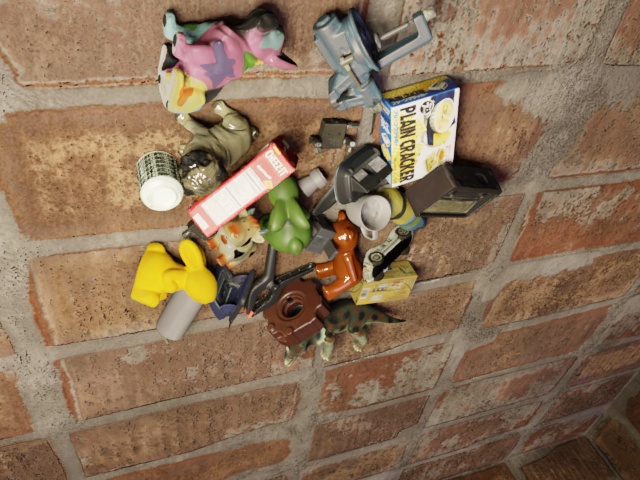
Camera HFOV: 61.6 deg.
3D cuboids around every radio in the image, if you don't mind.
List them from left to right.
[{"bbox_3d":[0.327,-0.115,1.294,0.229,0.073,0.131,-3,153,-43],"label":"radio"}]

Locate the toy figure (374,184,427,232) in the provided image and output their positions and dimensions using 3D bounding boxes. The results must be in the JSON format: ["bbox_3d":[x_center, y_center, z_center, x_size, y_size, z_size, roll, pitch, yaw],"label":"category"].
[{"bbox_3d":[0.203,-0.073,1.319,0.082,0.089,0.180,-48,131,11],"label":"toy figure"}]

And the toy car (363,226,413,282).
[{"bbox_3d":[0.174,0.032,1.380,0.202,0.056,0.073,-40,143,-30],"label":"toy car"}]

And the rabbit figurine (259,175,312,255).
[{"bbox_3d":[-0.082,-0.061,1.168,0.121,0.159,0.170,-10,120,-4],"label":"rabbit figurine"}]

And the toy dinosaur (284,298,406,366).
[{"bbox_3d":[0.063,0.229,1.527,0.405,0.131,0.192,-19,137,-17],"label":"toy dinosaur"}]

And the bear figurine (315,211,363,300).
[{"bbox_3d":[0.042,0.036,1.325,0.132,0.120,0.195,-21,135,-1],"label":"bear figurine"}]

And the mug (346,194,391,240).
[{"bbox_3d":[0.108,-0.058,1.249,0.081,0.107,0.109,-21,110,-18],"label":"mug"}]

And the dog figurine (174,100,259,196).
[{"bbox_3d":[-0.178,-0.154,0.985,0.172,0.191,0.121,-18,136,-12],"label":"dog figurine"}]

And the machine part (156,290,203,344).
[{"bbox_3d":[-0.328,0.159,1.292,0.079,0.079,0.243,14,124,-35],"label":"machine part"}]

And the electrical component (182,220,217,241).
[{"bbox_3d":[-0.257,-0.027,1.189,0.094,0.021,0.063,-36,136,9],"label":"electrical component"}]

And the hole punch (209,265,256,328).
[{"bbox_3d":[-0.218,0.122,1.279,0.092,0.142,0.115,20,136,-10],"label":"hole punch"}]

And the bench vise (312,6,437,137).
[{"bbox_3d":[0.108,-0.338,0.986,0.241,0.129,0.223,-23,120,22],"label":"bench vise"}]

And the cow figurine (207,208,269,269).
[{"bbox_3d":[-0.174,-0.002,1.161,0.127,0.085,0.195,-34,173,-5],"label":"cow figurine"}]

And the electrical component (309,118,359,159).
[{"bbox_3d":[0.030,-0.214,1.134,0.102,0.045,0.078,0,132,-26],"label":"electrical component"}]

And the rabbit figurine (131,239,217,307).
[{"bbox_3d":[-0.305,0.079,1.182,0.173,0.122,0.162,18,82,1],"label":"rabbit figurine"}]

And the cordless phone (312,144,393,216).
[{"bbox_3d":[0.063,-0.122,1.220,0.146,0.089,0.184,-42,179,-38],"label":"cordless phone"}]

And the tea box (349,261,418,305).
[{"bbox_3d":[0.175,0.118,1.502,0.169,0.068,0.098,-3,133,-25],"label":"tea box"}]

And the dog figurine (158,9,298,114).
[{"bbox_3d":[-0.155,-0.302,0.920,0.219,0.109,0.191,-3,131,-27],"label":"dog figurine"}]

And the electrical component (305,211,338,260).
[{"bbox_3d":[-0.003,-0.004,1.264,0.047,0.119,0.075,17,124,-35],"label":"electrical component"}]

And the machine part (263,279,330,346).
[{"bbox_3d":[-0.063,0.179,1.375,0.179,0.179,0.056,-31,134,4],"label":"machine part"}]
